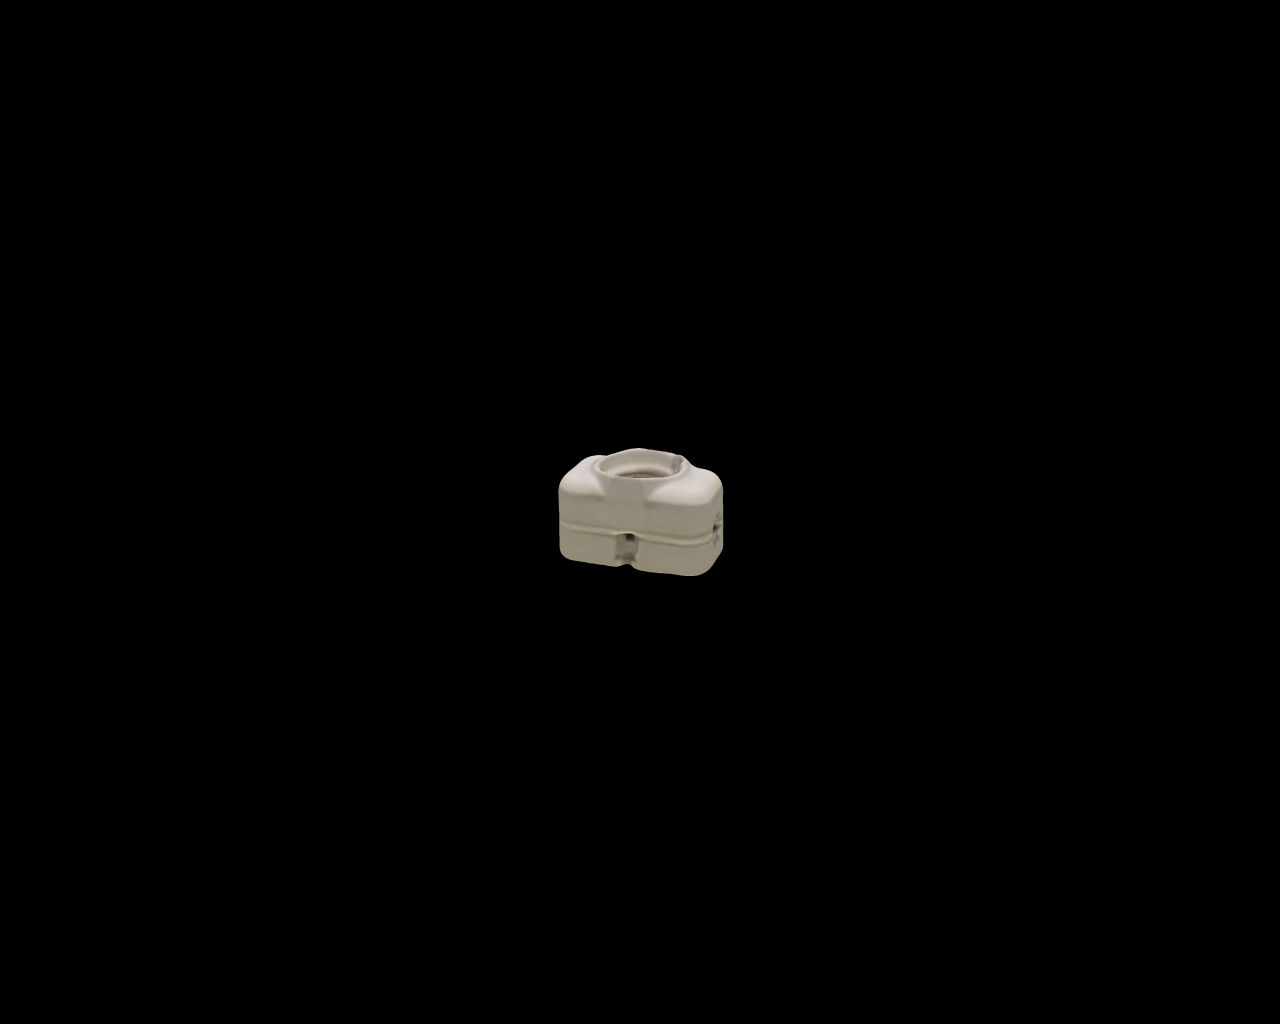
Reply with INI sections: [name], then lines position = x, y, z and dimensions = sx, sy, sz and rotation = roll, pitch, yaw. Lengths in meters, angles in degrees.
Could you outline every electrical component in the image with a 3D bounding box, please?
[electrical component]
position = 0.001, -0.003, 0.650
dimensions = 0.095, 0.059, 0.054
rotation = 8, 24, 18
